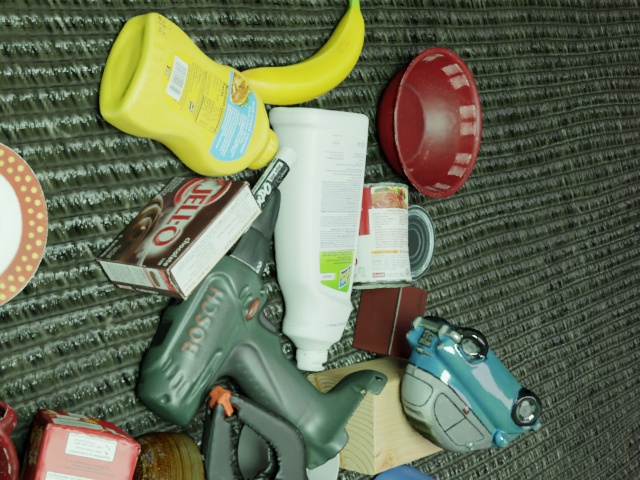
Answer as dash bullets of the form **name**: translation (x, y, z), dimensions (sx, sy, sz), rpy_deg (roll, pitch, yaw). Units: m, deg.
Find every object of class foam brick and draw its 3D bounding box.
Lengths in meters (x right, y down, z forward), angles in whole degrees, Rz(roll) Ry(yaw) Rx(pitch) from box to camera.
- **foam brick**: translation (0.075, 0.085, 1.138), dimensions (0.052, 0.051, 0.078), rpy_deg (19, 79, -49)

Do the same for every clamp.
- **clamp**: translation (-0.034, 0.212, 0.896), dimensions (0.164, 0.036, 0.210), rpy_deg (-22, 105, -20)

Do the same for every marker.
- **marker**: translation (-0.056, -0.033, 0.927), dimensions (0.121, 0.020, 0.020), rpy_deg (-57, 132, -28)

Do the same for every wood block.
- **wood block**: translation (0.087, 0.175, 1.131), dimensions (0.205, 0.090, 0.091), rpy_deg (-6, 98, -48)

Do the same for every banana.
- **banana**: translation (-0.009, -0.172, 1.034), dimensions (0.069, 0.037, 0.197), rpy_deg (55, 51, -13)

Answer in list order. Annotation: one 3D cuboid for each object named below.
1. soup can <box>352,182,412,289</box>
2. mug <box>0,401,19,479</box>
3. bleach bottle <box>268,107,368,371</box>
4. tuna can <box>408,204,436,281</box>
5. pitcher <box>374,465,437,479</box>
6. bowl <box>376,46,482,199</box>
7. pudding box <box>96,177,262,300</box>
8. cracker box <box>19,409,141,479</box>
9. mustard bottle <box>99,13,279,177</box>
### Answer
- **soup can**: translation (0.059, -0.003, 1.087), dimensions (0.068, 0.069, 0.102), rpy_deg (4, 81, -49)
- **mug**: translation (-0.261, 0.153, 0.736), dimensions (0.117, 0.082, 0.093), rpy_deg (-48, 127, -35)
- **bleach bottle**: translation (-0.007, 0.001, 1.030), dimensions (0.102, 0.068, 0.251), rpy_deg (-1, 97, -49)
- **tuna can**: translation (0.089, 0.003, 1.159), dimensions (0.085, 0.034, 0.086), rpy_deg (-6, 98, -48)
- **pitcher**: translation (0.149, 0.328, 1.099), dimensions (0.149, 0.243, 0.145), rpy_deg (-29, 116, -36)
- **bowl**: translation (0.110, -0.126, 1.155), dimensions (0.161, 0.055, 0.162), rpy_deg (-6, 98, -48)
- **pudding box**: translation (-0.115, -0.004, 0.883), dimensions (0.113, 0.090, 0.039), rpy_deg (-53, 130, -31)
- **cracker box**: translation (-0.190, 0.234, 0.758), dimensions (0.072, 0.164, 0.213), rpy_deg (14, 81, -15)
- **mustard bottle**: translation (-0.098, -0.108, 0.917), dimensions (0.191, 0.058, 0.096), rpy_deg (30, 65, -46)
